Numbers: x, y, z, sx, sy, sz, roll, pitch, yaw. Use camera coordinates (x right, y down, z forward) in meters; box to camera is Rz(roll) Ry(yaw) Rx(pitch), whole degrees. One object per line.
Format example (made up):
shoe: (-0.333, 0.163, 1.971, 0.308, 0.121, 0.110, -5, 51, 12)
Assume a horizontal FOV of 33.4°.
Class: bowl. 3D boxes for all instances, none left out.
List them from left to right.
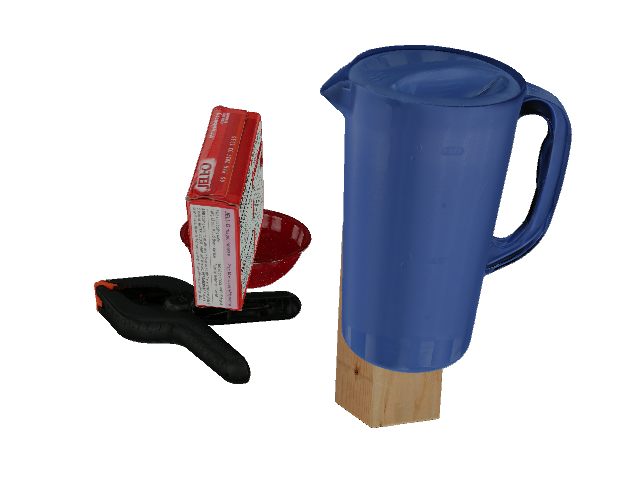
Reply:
bowl: (-0.094, 0.015, 1.320, 0.162, 0.055, 0.162, 3, 25, -2)

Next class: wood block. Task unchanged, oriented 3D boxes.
wood block: (0.077, 0.088, 1.167, 0.090, 0.206, 0.091, -3, 13, -27)

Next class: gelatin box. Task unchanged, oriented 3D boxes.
gelatin box: (-0.052, -0.017, 0.588, 0.030, 0.073, 0.089, 6, -42, 4)

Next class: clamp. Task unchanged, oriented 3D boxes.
clamp: (-0.103, 0.059, 0.886, 0.172, 0.039, 0.120, 19, 27, 23)

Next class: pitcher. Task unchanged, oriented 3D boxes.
pitcher: (0.088, -0.021, 0.833, 0.144, 0.243, 0.149, -22, 37, -38)
